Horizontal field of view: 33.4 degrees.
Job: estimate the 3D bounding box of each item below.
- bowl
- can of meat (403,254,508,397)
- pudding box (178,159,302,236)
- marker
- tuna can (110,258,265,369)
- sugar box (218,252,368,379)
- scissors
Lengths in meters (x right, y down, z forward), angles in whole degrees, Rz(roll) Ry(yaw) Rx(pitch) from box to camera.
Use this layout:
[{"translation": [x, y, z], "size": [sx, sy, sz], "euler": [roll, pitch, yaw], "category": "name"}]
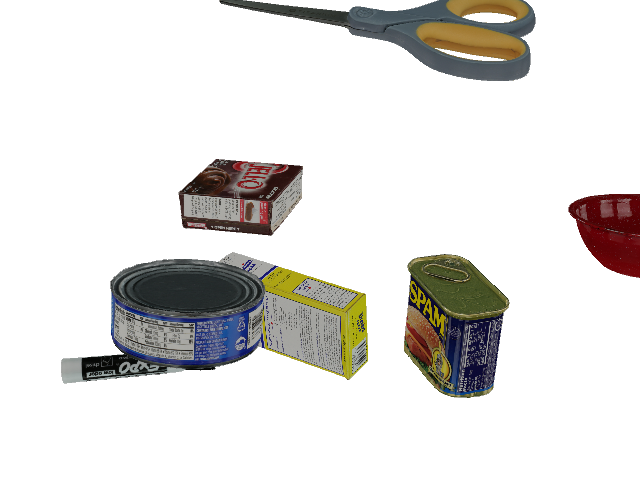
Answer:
[{"translation": [0.326, -0.001, 1.060], "size": [0.162, 0.055, 0.162], "euler": [1, 17, 0], "category": "bowl"}, {"translation": [0.110, 0.072, 0.897], "size": [0.057, 0.084, 0.102], "euler": [-7, 28, -19], "category": "can of meat"}, {"translation": [-0.072, -0.042, 1.002], "size": [0.090, 0.039, 0.113], "euler": [4, 23, 12], "category": "pudding box"}, {"translation": [-0.136, 0.094, 0.816], "size": [0.121, 0.020, 0.020], "euler": [-5, 0, -6], "category": "marker"}, {"translation": [-0.074, 0.040, 0.598], "size": [0.086, 0.034, 0.086], "euler": [4, 18, -1], "category": "tuna can"}, {"translation": [-0.034, 0.079, 1.158], "size": [0.176, 0.093, 0.048], "euler": [19, 38, 31], "category": "sugar box"}, {"translation": [0.044, -0.142, 0.663], "size": [0.202, 0.016, 0.096], "euler": [23, 45, 28], "category": "scissors"}]
